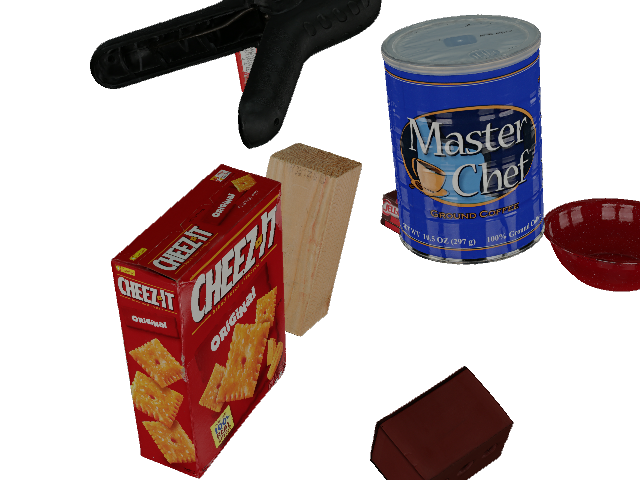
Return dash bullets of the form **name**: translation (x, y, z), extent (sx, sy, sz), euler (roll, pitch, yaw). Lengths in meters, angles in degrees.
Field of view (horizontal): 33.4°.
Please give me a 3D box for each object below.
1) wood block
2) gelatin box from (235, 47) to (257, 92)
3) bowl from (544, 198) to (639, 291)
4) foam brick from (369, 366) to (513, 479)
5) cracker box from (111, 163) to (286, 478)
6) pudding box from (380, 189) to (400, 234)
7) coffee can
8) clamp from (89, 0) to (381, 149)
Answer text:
- **wood block**: translation (-0.026, -0.003, 1.302), extent (0.090, 0.206, 0.090), euler (19, 22, 16)
- **gelatin box**: translation (-0.049, -0.192, 1.013), extent (0.030, 0.073, 0.089), euler (13, 46, 20)
- **bowl**: translation (0.321, 0.010, 1.159), extent (0.162, 0.055, 0.162), euler (-2, 27, 1)
- **foam brick**: translation (0.079, 0.132, 0.702), extent (0.078, 0.051, 0.053), euler (-29, -32, -23)
- **cracker box**: translation (-0.094, 0.069, 0.915), extent (0.072, 0.214, 0.164), euler (16, 38, 22)
- **pudding box**: translation (0.128, -0.029, 1.031), extent (0.113, 0.039, 0.090), euler (-22, 41, -39)
- **coffee can**: translation (0.098, -0.069, 0.720), extent (0.103, 0.140, 0.103), euler (-6, 27, 3)
- **clamp**: translation (-0.019, -0.106, 0.542), extent (0.171, 0.039, 0.120), euler (-37, 53, -22)
